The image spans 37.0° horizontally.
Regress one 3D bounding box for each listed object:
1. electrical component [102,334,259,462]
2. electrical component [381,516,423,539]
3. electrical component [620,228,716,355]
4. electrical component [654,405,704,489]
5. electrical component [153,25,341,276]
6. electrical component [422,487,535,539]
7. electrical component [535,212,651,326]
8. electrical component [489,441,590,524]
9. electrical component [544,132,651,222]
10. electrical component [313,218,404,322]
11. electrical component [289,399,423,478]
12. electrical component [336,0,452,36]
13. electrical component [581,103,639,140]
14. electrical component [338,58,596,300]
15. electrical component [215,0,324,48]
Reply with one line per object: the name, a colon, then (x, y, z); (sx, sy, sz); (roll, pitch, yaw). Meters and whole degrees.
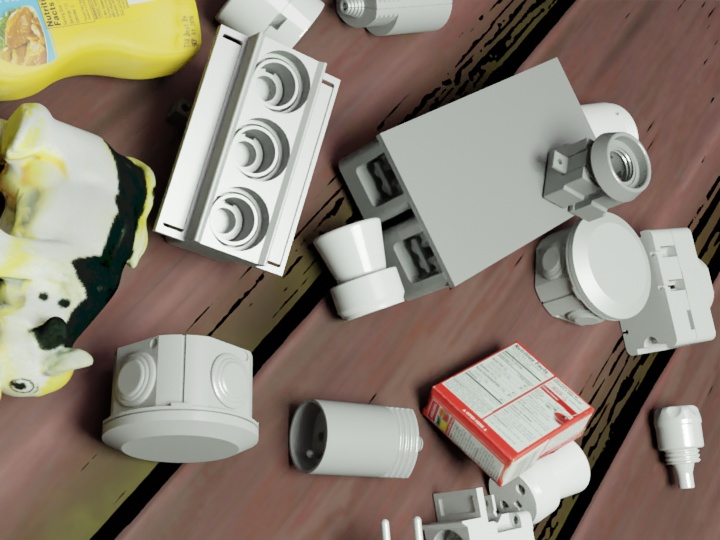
electrical component: (-0.094, 0.070, 0.566); (0.080, 0.080, 0.051); (13, 63, -32)
electrical component: (0.026, 0.178, 0.609); (0.138, 0.052, 0.073); (-3, 76, -8)
electrical component: (0.235, 0.016, 0.833); (0.056, 0.050, 0.089); (-5, 79, -36)
electrical component: (0.243, 0.134, 0.813); (0.035, 0.035, 0.061); (3, 77, -35)
electrical component: (-0.068, -0.066, 0.620); (0.079, 0.063, 0.121); (21, 80, -27)
electrical component: (0.078, 0.178, 0.677); (0.064, 0.042, 0.081); (-1, 77, -37)
electrical component: (0.171, 0.001, 0.792); (0.080, 0.051, 0.080); (11, 70, -33)
electrical component: (0.119, 0.139, 0.717); (0.055, 0.045, 0.045); (-23, 90, -37)
electrical component: (0.161, -0.064, 0.723); (0.066, 0.055, 0.048); (24, 63, -28)
electrical component: (0.000, 0.000, 0.675); (0.045, 0.045, 0.055); (-17, 86, -38)
electrical component: (0.003, 0.102, 0.646); (0.081, 0.043, 0.043); (10, 70, -33)
electrical component: (0.020, -0.185, 0.747); (0.081, 0.043, 0.043); (-15, 85, -37)
electrical component: (0.184, -0.108, 0.840); (0.081, 0.043, 0.043); (-13, 83, -38)
electrical component: (0.084, -0.064, 0.744); (0.186, 0.060, 0.105); (-28, 93, -38)
electrical component: (-0.058, -0.162, 0.679); (0.047, 0.055, 0.055); (40, 57, -15)
